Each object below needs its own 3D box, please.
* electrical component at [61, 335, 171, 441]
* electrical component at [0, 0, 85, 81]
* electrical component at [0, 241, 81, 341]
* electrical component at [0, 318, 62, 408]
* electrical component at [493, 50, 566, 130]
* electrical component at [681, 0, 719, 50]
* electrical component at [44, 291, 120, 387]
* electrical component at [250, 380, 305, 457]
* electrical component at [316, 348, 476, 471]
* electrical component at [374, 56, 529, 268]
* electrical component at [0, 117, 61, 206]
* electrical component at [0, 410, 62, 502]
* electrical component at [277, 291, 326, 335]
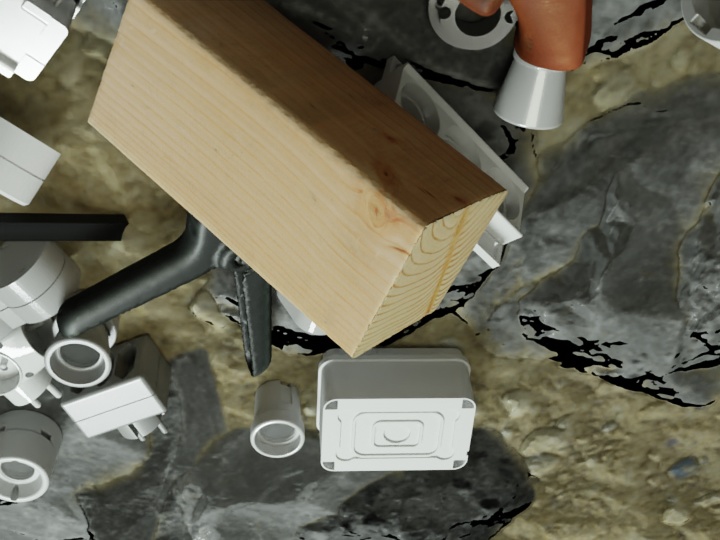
[{"bbox_3d":[-0.169,0.098,0.790,0.066,0.047,0.076,-20,126,10],"label":"electrical component"},{"bbox_3d":[-0.215,-0.160,0.580,0.121,0.063,0.079,33,118,-26],"label":"electrical component"},{"bbox_3d":[-0.262,0.010,0.708,0.138,0.052,0.073,-24,131,14],"label":"electrical component"},{"bbox_3d":[-0.246,0.070,0.764,0.077,0.044,0.079,-26,125,15],"label":"electrical component"},{"bbox_3d":[0.108,-0.123,0.649,0.044,0.044,0.065,5,122,-8],"label":"electrical component"},{"bbox_3d":[0.240,-0.159,0.593,0.060,0.108,0.108,26,121,-29],"label":"electrical component"},{"bbox_3d":[-0.191,0.047,0.744,0.045,0.055,0.045,-2,127,-3],"label":"electrical component"},{"bbox_3d":[-0.062,0.111,0.809,0.040,0.046,0.040,-2,127,-3],"label":"electrical component"},{"bbox_3d":[0.025,0.103,0.803,0.113,0.057,0.078,0,127,-5],"label":"electrical component"},{"bbox_3d":[0.042,-0.062,0.670,0.063,0.078,0.121,-25,127,37],"label":"electrical component"},{"bbox_3d":[-0.237,-0.104,0.629,0.138,0.052,0.073,33,87,-23],"label":"electrical component"},{"bbox_3d":[-0.258,0.142,0.816,0.055,0.047,0.055,-2,127,-3],"label":"electrical component"},{"bbox_3d":[0.000,0.000,0.708,0.095,0.053,0.059,-6,133,-34],"label":"electrical component"}]
